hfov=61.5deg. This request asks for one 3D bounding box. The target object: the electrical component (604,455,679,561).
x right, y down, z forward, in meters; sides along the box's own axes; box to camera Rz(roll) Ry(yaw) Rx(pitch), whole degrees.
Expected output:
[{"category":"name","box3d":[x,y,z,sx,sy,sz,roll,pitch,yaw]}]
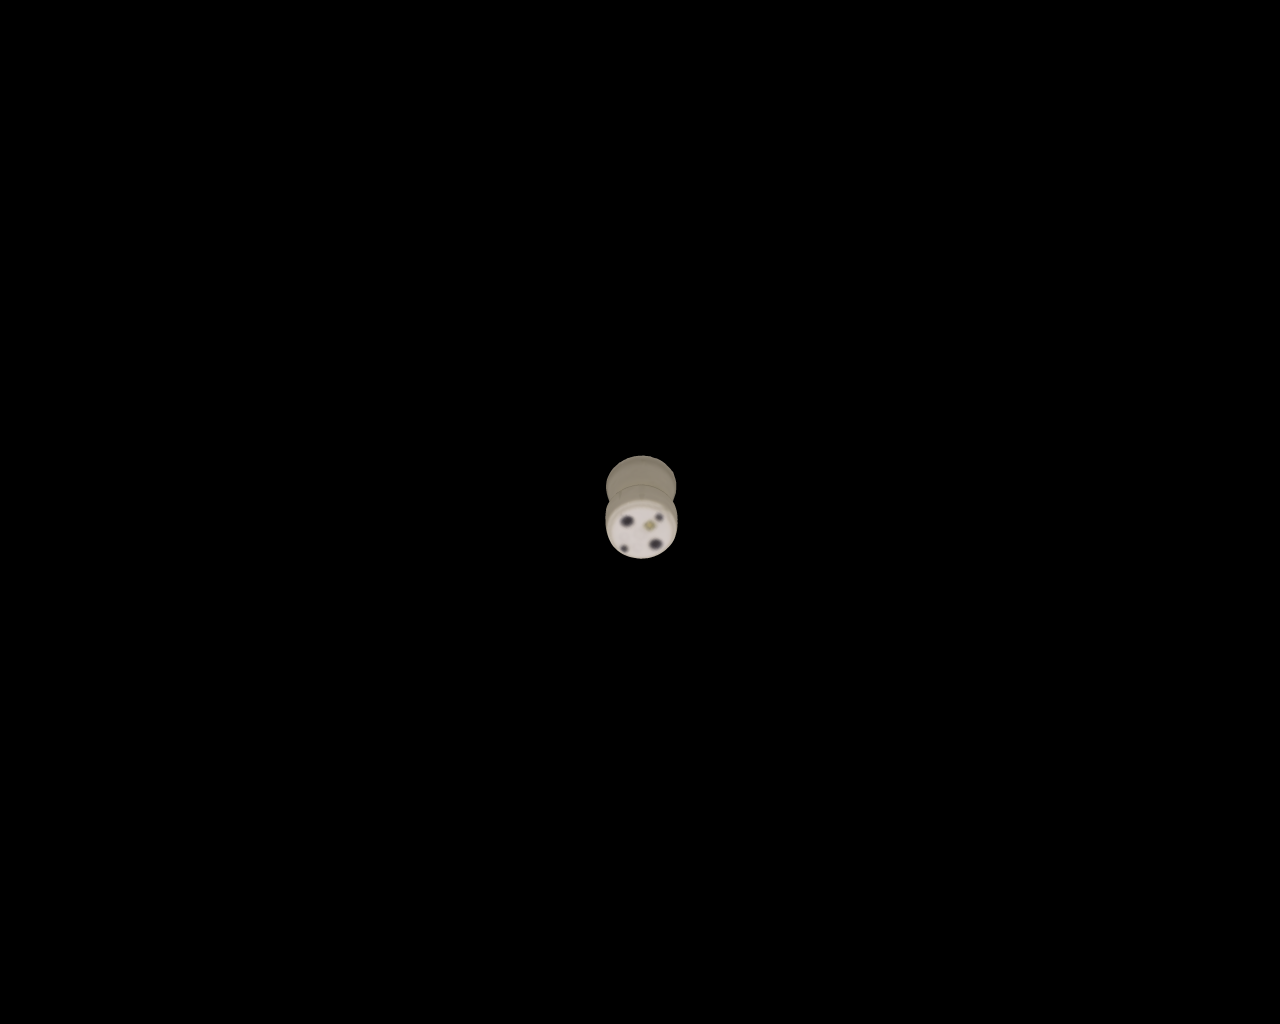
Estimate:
[{"category":"electrical component","box3d":[0.001,-0.003,0.650,0.045,0.044,0.055,0,32,0]}]
